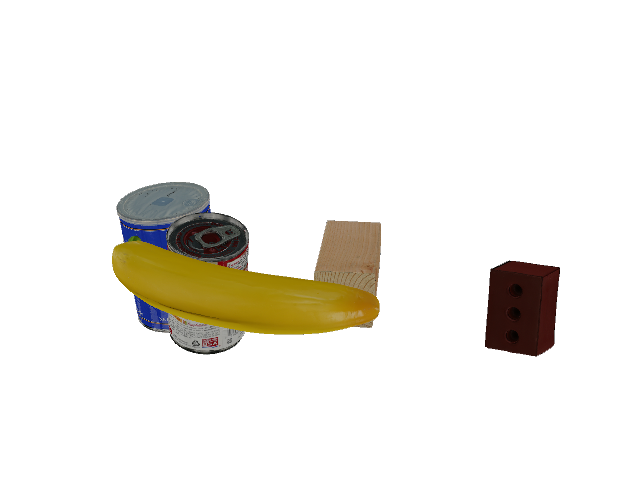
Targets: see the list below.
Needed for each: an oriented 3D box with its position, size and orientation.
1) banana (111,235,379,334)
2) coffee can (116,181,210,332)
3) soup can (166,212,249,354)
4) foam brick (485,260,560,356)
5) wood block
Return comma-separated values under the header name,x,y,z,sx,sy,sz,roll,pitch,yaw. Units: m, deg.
name,x,y,z,sx,sy,sz,roll,pitch,yaw
banana,-0.063,0.027,0.676,0.198,0.037,0.069,15,33,26
coffee can,-0.167,0.018,1.202,0.103,0.140,0.103,-5,26,2
soup can,-0.095,0.037,0.899,0.068,0.102,0.068,3,35,-2
foam brick,0.188,0.063,0.993,0.053,0.078,0.051,8,14,29
wood block,0.044,0.048,1.649,0.091,0.090,0.206,3,23,4
